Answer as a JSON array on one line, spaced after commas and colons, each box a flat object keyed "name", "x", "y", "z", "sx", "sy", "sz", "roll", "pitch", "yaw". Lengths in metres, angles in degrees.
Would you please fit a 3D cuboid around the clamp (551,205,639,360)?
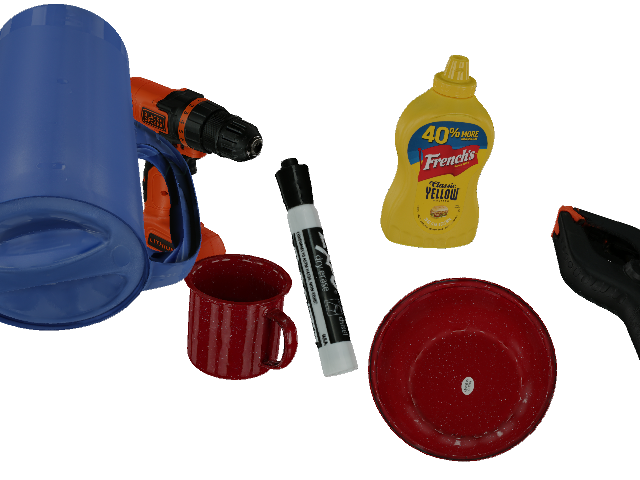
[{"name": "clamp", "x": 0.229, "y": 0.033, "z": 0.725, "sx": 0.120, "sy": 0.039, "sz": 0.172, "roll": -6, "pitch": 44, "yaw": -28}]

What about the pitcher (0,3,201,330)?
[{"name": "pitcher", "x": -0.185, "y": -0.062, "z": 0.788, "sx": 0.145, "sy": 0.243, "sz": 0.149, "roll": -23, "pitch": -44, "yaw": 14}]

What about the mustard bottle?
[{"name": "mustard bottle", "x": 0.119, "y": -0.087, "z": 1.044, "sx": 0.096, "sy": 0.192, "sz": 0.058, "roll": 3, "pitch": 27, "yaw": -9}]

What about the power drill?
[{"name": "power drill", "x": -0.137, "y": -0.066, "z": 1.117, "sx": 0.185, "sy": 0.188, "sz": 0.057, "roll": 26, "pitch": 36, "yaw": 31}]

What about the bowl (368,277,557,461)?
[{"name": "bowl", "x": 0.120, "y": 0.114, "z": 0.893, "sx": 0.162, "sy": 0.162, "sz": 0.055, "roll": 0, "pitch": 6, "yaw": 5}]

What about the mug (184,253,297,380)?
[{"name": "mug", "x": -0.065, "y": 0.072, "z": 0.930, "sx": 0.117, "sy": 0.081, "sz": 0.093, "roll": 24, "pitch": 31, "yaw": 33}]

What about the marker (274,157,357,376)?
[{"name": "marker", "x": -0.003, "y": 0.013, "z": 0.579, "sx": 0.020, "sy": 0.121, "sz": 0.020, "roll": -14, "pitch": -12, "yaw": -3}]
